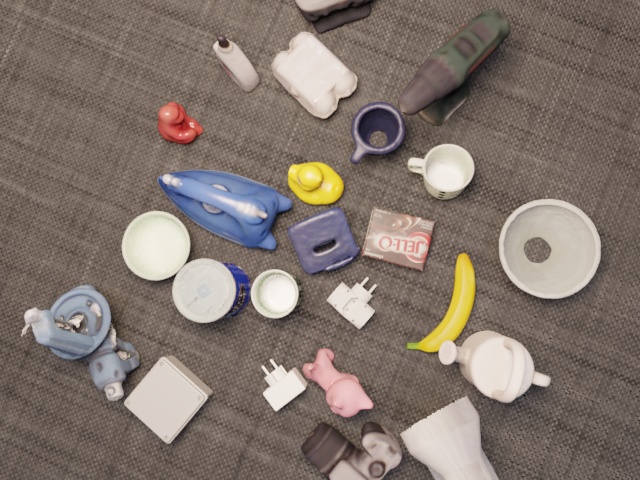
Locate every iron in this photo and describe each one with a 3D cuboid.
[{"bbox_3d":[-0.186,-0.073,0.991,0.258,0.141,0.119,20,87,5],"label":"iron"}]

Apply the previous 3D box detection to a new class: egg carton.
[{"bbox_3d":[-0.012,-0.297,1.034,0.150,0.069,0.107,44,89,6],"label":"egg carton"}]

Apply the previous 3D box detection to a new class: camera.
[{"bbox_3d":[0.046,0.364,0.962,0.137,0.101,0.143,41,89,6],"label":"camera"}]

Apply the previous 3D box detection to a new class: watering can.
[{"bbox_3d":[0.279,0.203,0.913,0.172,0.194,0.101,-6,85,3],"label":"watering can"}]

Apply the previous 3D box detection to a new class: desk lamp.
[{"bbox_3d":[0.216,0.342,0.896,0.118,0.213,0.203,-30,84,1],"label":"desk lamp"}]

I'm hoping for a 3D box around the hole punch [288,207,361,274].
[{"bbox_3d":[0.009,0.004,0.998,0.108,0.091,0.101,-23,84,2],"label":"hole punch"}]

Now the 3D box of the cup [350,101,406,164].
[{"bbox_3d":[0.093,-0.174,1.005,0.091,0.095,0.118,36,89,6],"label":"cup"}]

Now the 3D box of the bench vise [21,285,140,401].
[{"bbox_3d":[-0.383,0.164,0.946,0.207,0.220,0.121,43,89,6],"label":"bench vise"}]

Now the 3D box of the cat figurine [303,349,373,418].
[{"bbox_3d":[0.027,0.248,0.964,0.127,0.118,0.067,42,89,6],"label":"cat figurine"}]

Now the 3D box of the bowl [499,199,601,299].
[{"bbox_3d":[0.383,0.017,0.981,0.167,0.075,0.167,0,85,4],"label":"bowl"}]

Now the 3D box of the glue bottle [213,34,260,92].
[{"bbox_3d":[-0.153,-0.317,0.993,0.078,0.173,0.037,42,89,6],"label":"glue bottle"}]

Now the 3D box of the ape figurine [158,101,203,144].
[{"bbox_3d":[-0.262,-0.215,1.032,0.076,0.092,0.078,-12,85,3],"label":"ape figurine"}]

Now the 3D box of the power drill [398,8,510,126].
[{"bbox_3d":[0.210,-0.266,0.948,0.075,0.208,0.229,43,89,6],"label":"power drill"}]

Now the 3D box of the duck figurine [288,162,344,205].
[{"bbox_3d":[-0.010,-0.105,1.010,0.104,0.086,0.077,21,87,5],"label":"duck figurine"}]

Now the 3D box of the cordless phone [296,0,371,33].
[{"bbox_3d":[0.026,-0.450,0.986,0.147,0.185,0.094,-24,84,2],"label":"cordless phone"}]
